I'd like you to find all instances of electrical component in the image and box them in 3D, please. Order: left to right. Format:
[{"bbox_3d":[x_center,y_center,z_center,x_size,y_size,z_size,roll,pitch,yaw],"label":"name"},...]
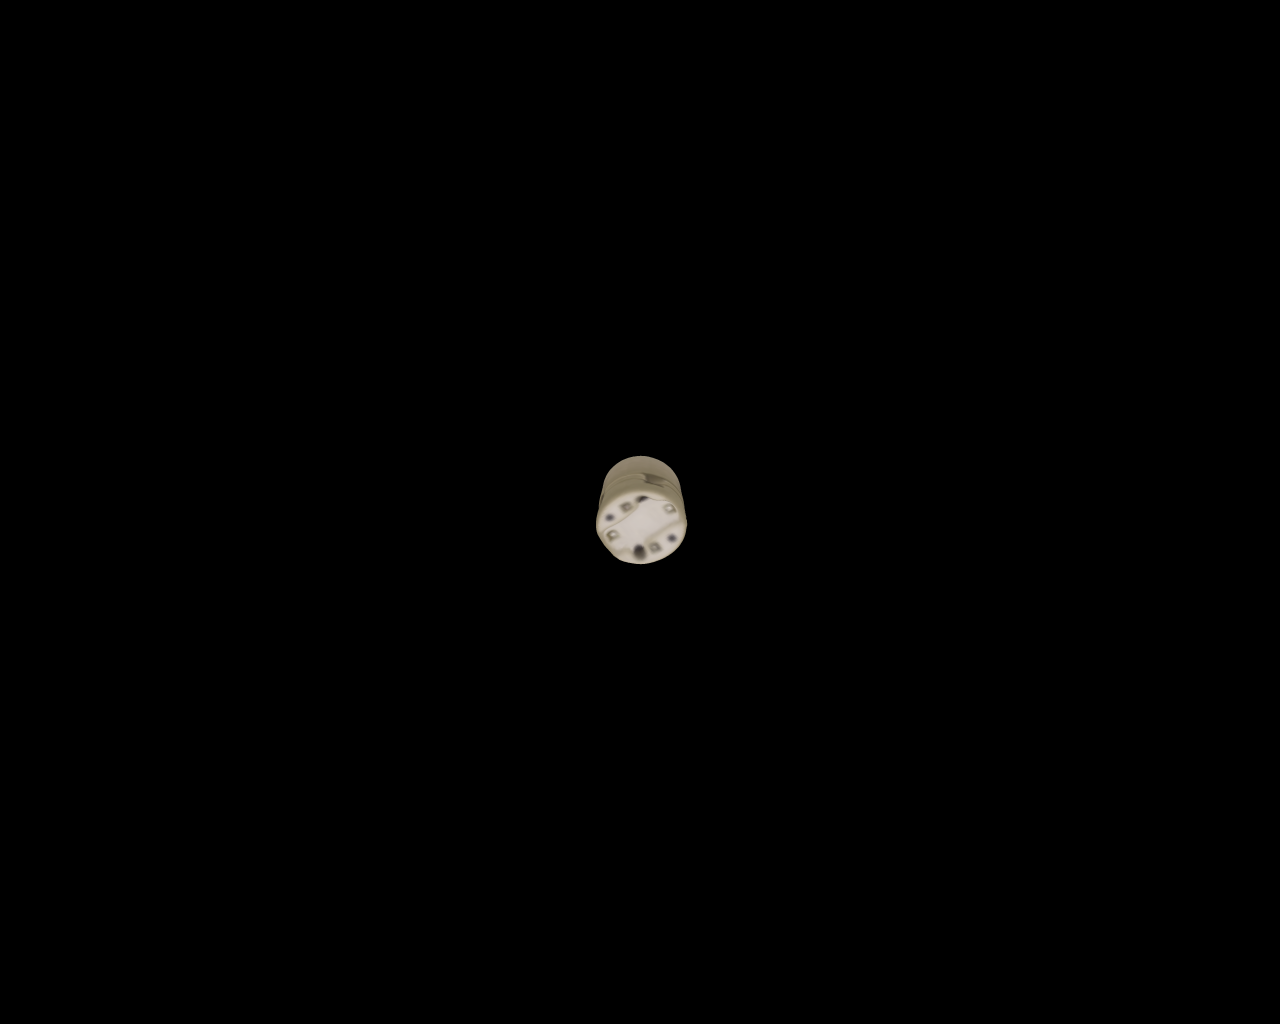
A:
[{"bbox_3d":[0.001,-0.003,0.650,0.055,0.055,0.047,0,32,0],"label":"electrical component"}]
